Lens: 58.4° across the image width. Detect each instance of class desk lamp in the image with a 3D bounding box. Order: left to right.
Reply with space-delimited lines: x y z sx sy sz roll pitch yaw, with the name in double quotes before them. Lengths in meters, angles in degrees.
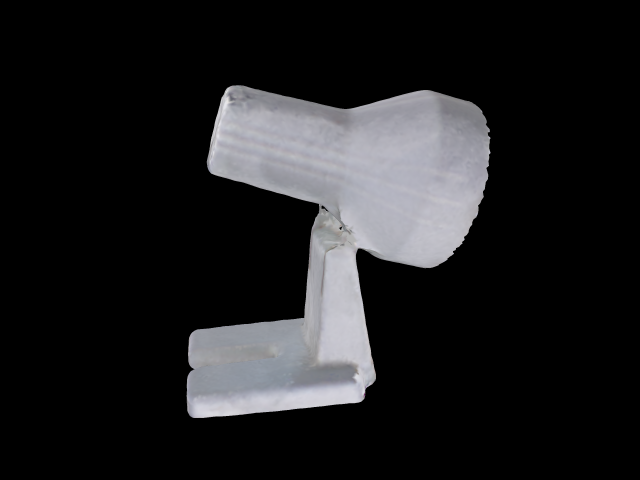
"desk lamp" 0.004 0.001 0.400 0.203 0.214 0.117 -4 19 -12
